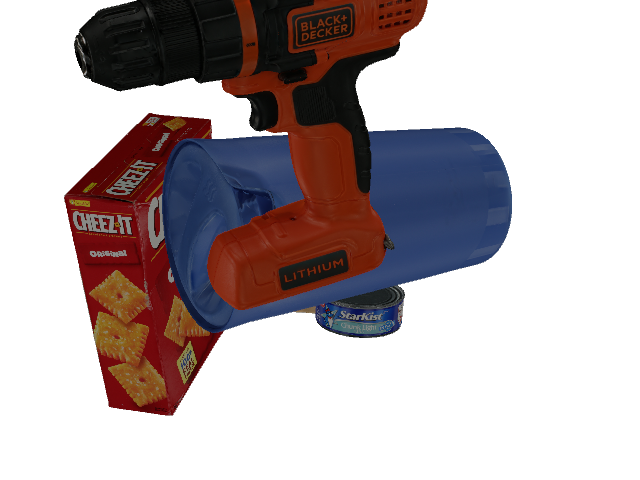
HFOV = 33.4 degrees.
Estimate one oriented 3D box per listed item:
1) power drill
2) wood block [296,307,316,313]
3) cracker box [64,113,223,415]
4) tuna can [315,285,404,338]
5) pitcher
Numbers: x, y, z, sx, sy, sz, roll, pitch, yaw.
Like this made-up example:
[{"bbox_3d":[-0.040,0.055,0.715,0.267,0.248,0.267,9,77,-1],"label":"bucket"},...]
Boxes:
[{"bbox_3d":[-0.030,-0.055,0.571,0.184,0.188,0.057,-15,39,-18],"label":"power drill"},{"bbox_3d":[0.000,-0.016,1.391,0.090,0.206,0.091,4,25,1],"label":"wood block"},{"bbox_3d":[-0.140,0.019,0.939,0.072,0.214,0.164,6,32,15],"label":"cracker box"},{"bbox_3d":[0.037,0.064,1.032,0.086,0.034,0.086,3,17,-1],"label":"tuna can"},{"bbox_3d":[0.010,-0.017,0.787,0.242,0.145,0.149,-9,35,-28],"label":"pitcher"}]
